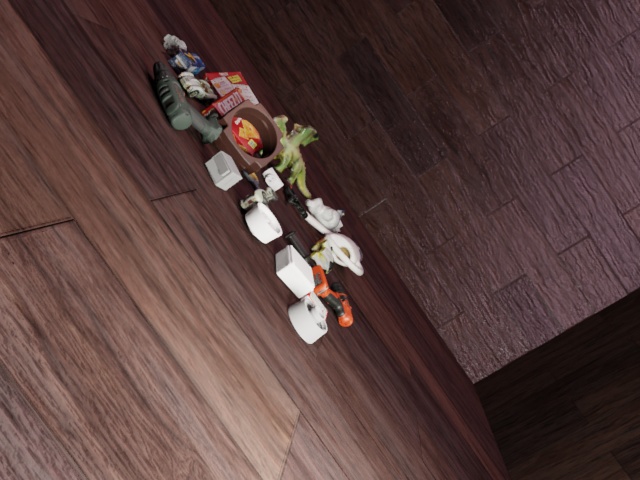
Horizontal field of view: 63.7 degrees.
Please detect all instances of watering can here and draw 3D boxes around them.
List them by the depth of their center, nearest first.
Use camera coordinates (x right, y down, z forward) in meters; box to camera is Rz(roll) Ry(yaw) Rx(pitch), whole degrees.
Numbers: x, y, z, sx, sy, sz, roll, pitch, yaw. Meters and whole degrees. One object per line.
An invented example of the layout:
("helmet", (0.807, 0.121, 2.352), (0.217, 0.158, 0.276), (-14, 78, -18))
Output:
("watering can", (0.062, 0.009, 2.098), (0.350, 0.103, 0.224), (48, 9, 12))

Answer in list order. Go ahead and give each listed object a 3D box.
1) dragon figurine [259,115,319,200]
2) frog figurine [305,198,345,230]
("dragon figurine", (-0.090, -0.358, 2.115), (0.124, 0.243, 0.404), (39, -2, 46))
("frog figurine", (0.007, -0.109, 2.169), (0.158, 0.123, 0.138), (21, -2, -42))
